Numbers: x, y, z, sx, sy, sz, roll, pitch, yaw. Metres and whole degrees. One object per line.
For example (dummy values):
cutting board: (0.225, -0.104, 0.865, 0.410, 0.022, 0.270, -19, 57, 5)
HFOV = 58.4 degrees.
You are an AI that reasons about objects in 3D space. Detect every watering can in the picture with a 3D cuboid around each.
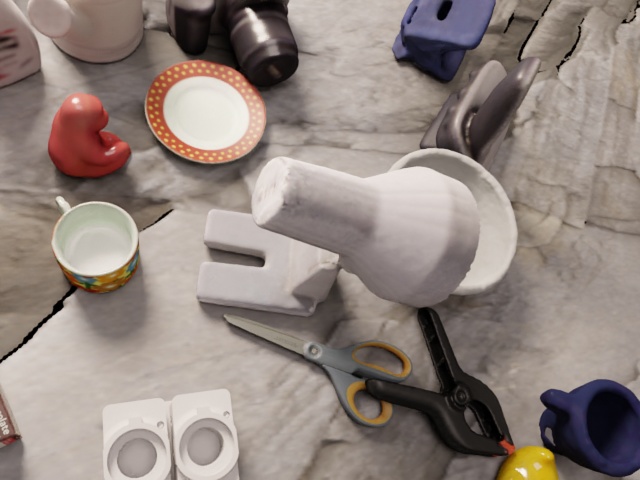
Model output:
watering can: (-0.220, -0.262, 0.548, 0.101, 0.193, 0.173, -2, 71, -19)

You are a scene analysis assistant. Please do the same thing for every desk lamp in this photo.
desk lamp: (0.005, 0.002, 0.512, 0.203, 0.213, 0.118, 8, 68, -15)

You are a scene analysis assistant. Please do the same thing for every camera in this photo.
camera: (-0.085, -0.248, 0.639, 0.143, 0.100, 0.137, -15, 76, -23)

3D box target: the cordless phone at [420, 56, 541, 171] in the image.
cordless phone: (0.207, -0.159, 0.656, 0.094, 0.185, 0.148, 31, 64, -5)

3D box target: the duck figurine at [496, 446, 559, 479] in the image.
duck figurine: (0.223, 0.256, 0.560, 0.077, 0.086, 0.104, 19, 66, -11)

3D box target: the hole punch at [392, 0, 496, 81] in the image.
hole punch: (0.158, -0.278, 0.737, 0.101, 0.091, 0.109, 28, 64, -7)

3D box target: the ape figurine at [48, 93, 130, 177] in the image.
ape figurine: (-0.222, -0.105, 0.545, 0.076, 0.092, 0.078, -27, 80, -25)

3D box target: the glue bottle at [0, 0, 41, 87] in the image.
glue bottle: (-0.300, -0.202, 0.511, 0.078, 0.173, 0.037, -38, 85, -26)

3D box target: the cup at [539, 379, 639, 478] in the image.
cup: (0.262, 0.190, 0.593, 0.118, 0.094, 0.092, 28, 64, -7)

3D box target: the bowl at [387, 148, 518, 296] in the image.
bowl: (0.128, -0.012, 0.636, 0.168, 0.074, 0.167, 6, 68, -16)
